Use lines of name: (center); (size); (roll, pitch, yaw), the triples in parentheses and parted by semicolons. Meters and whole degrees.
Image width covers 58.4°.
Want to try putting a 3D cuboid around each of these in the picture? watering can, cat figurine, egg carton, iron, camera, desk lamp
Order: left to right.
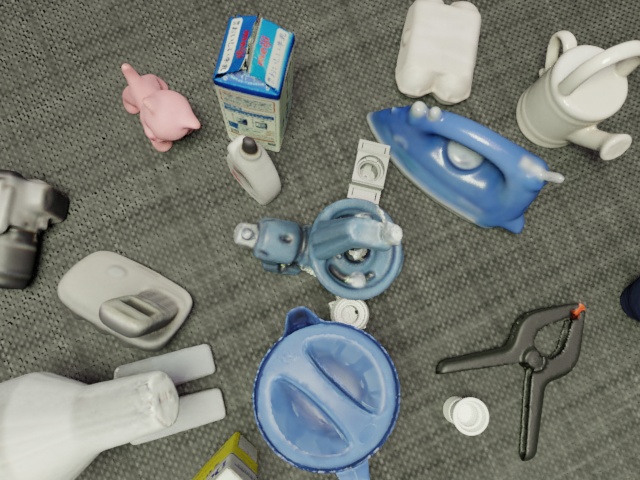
camera: (-0.397, -0.012, 0.690); (0.143, 0.100, 0.137); (5, 81, -4)
desk lamp: (-0.219, 0.181, 0.616); (0.203, 0.213, 0.118); (-15, 82, -7)
cat figurine: (-0.205, -0.168, 0.721); (0.067, 0.117, 0.128); (-39, 86, -9)
egg carton: (0.163, -0.263, 0.790); (0.107, 0.069, 0.150); (10, 80, -3)
iron: (0.179, -0.117, 0.731); (0.258, 0.141, 0.119); (30, 80, 1)
watering can: (0.340, -0.188, 0.729); (0.101, 0.194, 0.173); (-39, 85, -9)

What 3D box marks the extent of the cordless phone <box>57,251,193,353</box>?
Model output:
cordless phone: (-0.231, 0.066, 0.648); (0.147, 0.185, 0.094); (26, 80, 0)

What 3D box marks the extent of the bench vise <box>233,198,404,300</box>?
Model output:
bench vise: (0.008, 0.014, 0.657); (0.207, 0.219, 0.121); (-10, 82, -6)

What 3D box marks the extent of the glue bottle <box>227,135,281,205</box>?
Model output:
glue bottle: (-0.082, -0.093, 0.691); (0.078, 0.173, 0.037); (44, 81, 4)

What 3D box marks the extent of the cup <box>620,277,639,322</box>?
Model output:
cup: (0.450, 0.086, 0.744); (0.118, 0.095, 0.092); (41, 80, 3)
